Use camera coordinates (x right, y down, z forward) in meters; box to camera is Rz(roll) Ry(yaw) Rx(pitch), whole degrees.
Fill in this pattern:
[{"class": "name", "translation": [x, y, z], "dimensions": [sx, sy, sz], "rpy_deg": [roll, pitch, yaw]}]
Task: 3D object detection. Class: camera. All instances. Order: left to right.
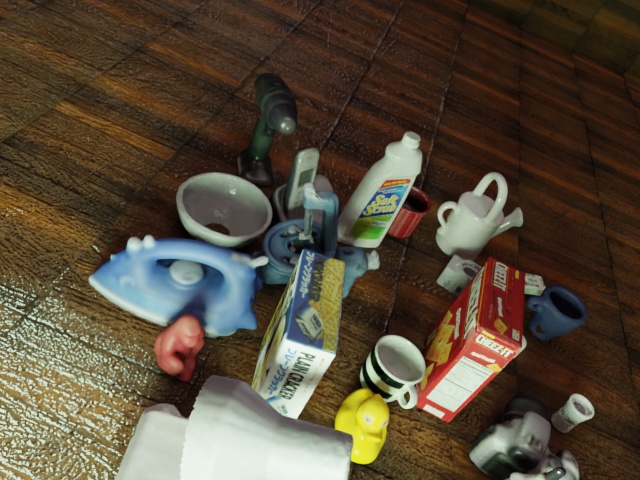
[{"class": "camera", "translation": [0.322, 0.305, 0.866], "dimensions": [0.143, 0.100, 0.137], "rpy_deg": [34, 42, 10]}]

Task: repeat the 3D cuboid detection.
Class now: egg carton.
[{"class": "egg carton", "translation": [-0.179, 0.270, 0.677], "dimensions": [0.107, 0.069, 0.150], "rpy_deg": [19, 41, -8]}]

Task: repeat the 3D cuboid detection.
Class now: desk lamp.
[{"class": "desk lamp", "translation": [-0.060, 0.259, 0.639], "dimensions": [0.203, 0.213, 0.118], "rpy_deg": [21, 41, -5]}]

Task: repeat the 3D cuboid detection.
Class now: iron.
[{"class": "iron", "translation": [-0.204, 0.047, 0.843], "dimensions": [0.259, 0.141, 0.118], "rpy_deg": [14, 42, -13]}]

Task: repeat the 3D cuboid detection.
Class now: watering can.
[{"class": "watering can", "translation": [0.330, -0.054, 1.173], "dimensions": [0.173, 0.194, 0.100], "rpy_deg": [-6, 50, -31]}]

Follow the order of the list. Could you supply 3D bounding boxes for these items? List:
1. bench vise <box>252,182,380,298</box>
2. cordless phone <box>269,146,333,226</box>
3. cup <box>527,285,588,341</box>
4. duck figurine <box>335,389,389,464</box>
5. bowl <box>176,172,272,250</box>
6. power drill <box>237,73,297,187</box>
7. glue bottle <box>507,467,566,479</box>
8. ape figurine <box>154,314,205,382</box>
[{"class": "bench vise", "translation": [0.004, -0.005, 0.941], "dimensions": [0.208, 0.219, 0.121], "rpy_deg": [-4, 49, -29]}, {"class": "cordless phone", "translation": [-0.016, -0.096, 1.052], "dimensions": [0.094, 0.185, 0.148], "rpy_deg": [43, 44, 20]}, {"class": "cup", "translation": [0.432, 0.146, 1.090], "dimensions": [0.118, 0.095, 0.091], "rpy_deg": [11, 43, -16]}, {"class": "duck figurine", "translation": [0.068, 0.250, 0.809], "dimensions": [0.077, 0.086, 0.104], "rpy_deg": [15, 42, -11]}, {"class": "bowl", "translation": [-0.171, -0.038, 0.998], "dimensions": [0.168, 0.074, 0.167], "rpy_deg": [14, 42, -13]}, {"class": "power drill", "translation": [-0.100, -0.210, 1.111], "dimensions": [0.076, 0.208, 0.229], "rpy_deg": [5, 45, -21]}, {"class": "glue bottle", "translation": [0.265, 0.336, 0.750], "dimensions": [0.078, 0.173, 0.037], "rpy_deg": [25, 41, 0]}, {"class": "ape figurine", "translation": [-0.189, 0.139, 0.792], "dimensions": [0.076, 0.092, 0.078], "rpy_deg": [42, 44, 18]}]
